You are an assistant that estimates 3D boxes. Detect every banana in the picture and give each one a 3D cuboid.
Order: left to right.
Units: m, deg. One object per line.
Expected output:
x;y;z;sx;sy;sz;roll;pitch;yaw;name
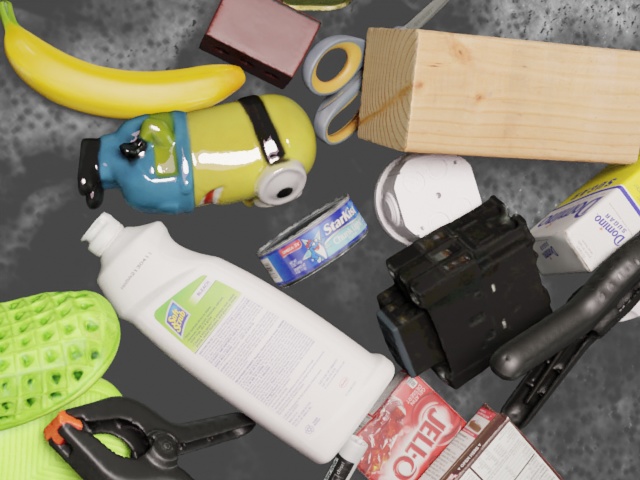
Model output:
-0.158;-0.127;0.823;0.197;0.037;0.069;15;86;-12;banana

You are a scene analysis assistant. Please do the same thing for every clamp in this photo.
-0.113;0.166;0.769;0.171;0.120;0.039;15;128;-30;clamp
0.211;0.064;0.844;0.210;0.164;0.036;-40;65;-14;clamp

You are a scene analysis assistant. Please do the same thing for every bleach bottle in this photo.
-0.070;0.061;0.821;0.251;0.068;0.102;39;80;-6;bleach bottle

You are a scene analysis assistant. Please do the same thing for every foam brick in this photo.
-0.048;-0.161;0.842;0.078;0.053;0.051;25;82;-9;foam brick

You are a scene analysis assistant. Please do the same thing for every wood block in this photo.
0.145;-0.113;0.840;0.205;0.091;0.090;1;102;-22;wood block

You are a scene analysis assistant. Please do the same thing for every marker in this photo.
0.002;0.207;0.834;0.020;0.020;0.121;26;100;-10;marker

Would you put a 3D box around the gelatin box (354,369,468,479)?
0.068;0.160;0.862;0.073;0.030;0.089;44;80;-8;gelatin box

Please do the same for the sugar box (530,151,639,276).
0.254;-0.040;0.883;0.176;0.093;0.048;-36;94;-12;sugar box

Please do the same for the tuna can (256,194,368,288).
-0.005;0.001;0.826;0.086;0.086;0.034;-34;96;-12;tuna can

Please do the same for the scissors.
0.051;-0.168;0.860;0.201;0.016;0.096;-55;140;-8;scissors

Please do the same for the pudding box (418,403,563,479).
0.143;0.202;0.860;0.090;0.039;0.113;-47;117;-12;pudding box

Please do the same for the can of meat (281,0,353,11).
0.002;-0.235;0.832;0.057;0.102;0.084;-2;85;-14;can of meat
